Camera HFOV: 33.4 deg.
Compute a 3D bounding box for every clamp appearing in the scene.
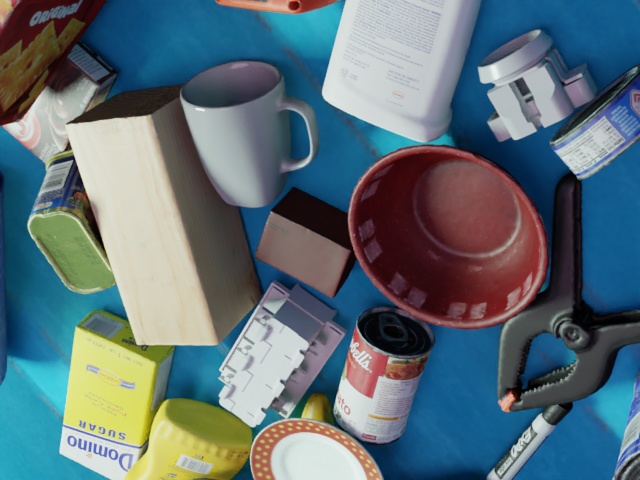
[{"bbox_3d":[0.213,0.069,0.837,0.165,0.036,0.210,34,124,12],"label":"clamp"}]

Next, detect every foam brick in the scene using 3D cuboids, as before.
[{"bbox_3d":[-0.006,0.001,0.897,0.078,0.051,0.053,28,123,9],"label":"foam brick"}]

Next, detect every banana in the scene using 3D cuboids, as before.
[{"bbox_3d":[-0.032,0.224,1.031,0.069,0.037,0.198,41,125,0],"label":"banana"}]

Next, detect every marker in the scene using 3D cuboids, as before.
[{"bbox_3d":[0.181,0.174,0.919,0.020,0.020,0.121,33,124,6],"label":"marker"}]

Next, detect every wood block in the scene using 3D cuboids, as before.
[{"bbox_3d":[-0.130,-0.021,0.919,0.090,0.090,0.206,-3,114,26],"label":"wood block"}]

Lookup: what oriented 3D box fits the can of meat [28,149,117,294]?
[{"bbox_3d":[-0.209,-0.016,0.941,0.057,0.084,0.102,-13,130,16],"label":"can of meat"}]

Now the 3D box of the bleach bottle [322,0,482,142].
[{"bbox_3d":[0.081,-0.201,0.748,0.102,0.068,0.251,24,120,10],"label":"bleach bottle"}]

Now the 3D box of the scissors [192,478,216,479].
[{"bbox_3d":[-0.067,0.226,1.002,0.096,0.016,0.202,32,121,-15],"label":"scissors"}]

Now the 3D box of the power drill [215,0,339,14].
[{"bbox_3d":[-0.032,-0.257,0.744,0.185,0.057,0.188,19,125,45],"label":"power drill"}]

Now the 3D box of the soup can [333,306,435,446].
[{"bbox_3d":[0.054,0.117,0.919,0.068,0.068,0.102,22,123,13],"label":"soup can"}]

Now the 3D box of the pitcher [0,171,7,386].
[{"bbox_3d":[-0.363,0.050,1.036,0.145,0.149,0.243,8,123,5],"label":"pitcher"}]

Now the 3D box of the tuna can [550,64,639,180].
[{"bbox_3d":[0.201,-0.082,0.738,0.034,0.086,0.086,48,124,-2],"label":"tuna can"}]

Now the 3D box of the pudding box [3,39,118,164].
[{"bbox_3d":[-0.240,-0.132,0.943,0.090,0.039,0.114,41,125,1],"label":"pudding box"}]

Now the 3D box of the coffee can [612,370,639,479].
[{"bbox_3d":[0.277,0.153,0.791,0.103,0.140,0.103,10,119,19],"label":"coffee can"}]

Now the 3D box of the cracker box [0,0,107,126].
[{"bbox_3d":[-0.226,-0.177,0.807,0.072,0.164,0.214,41,108,-1],"label":"cracker box"}]

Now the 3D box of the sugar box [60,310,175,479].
[{"bbox_3d":[-0.207,0.162,1.075,0.093,0.048,0.176,22,121,12],"label":"sugar box"}]

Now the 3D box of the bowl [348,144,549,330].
[{"bbox_3d":[0.105,-0.012,0.831,0.162,0.055,0.162,14,126,21],"label":"bowl"}]

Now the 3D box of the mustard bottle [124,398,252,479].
[{"bbox_3d":[-0.146,0.248,1.067,0.096,0.058,0.192,21,119,-15],"label":"mustard bottle"}]
